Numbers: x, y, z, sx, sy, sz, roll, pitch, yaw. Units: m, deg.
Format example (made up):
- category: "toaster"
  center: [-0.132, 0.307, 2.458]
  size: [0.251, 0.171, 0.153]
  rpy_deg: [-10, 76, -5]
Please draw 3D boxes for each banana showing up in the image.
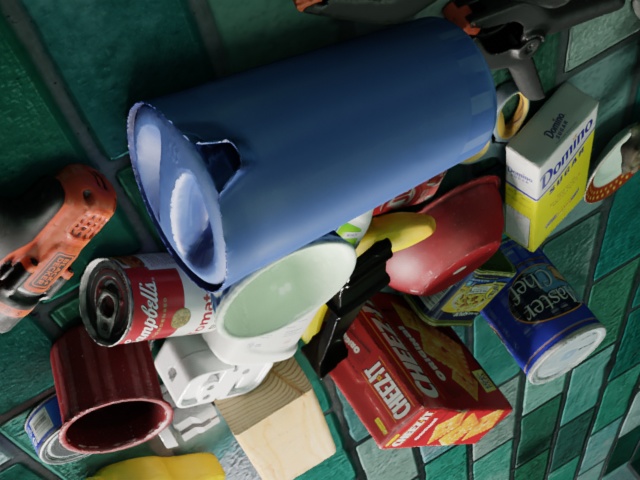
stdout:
- category: "banana"
  center: [0.026, 0.029, 0.985]
  size: [0.198, 0.069, 0.037]
  rpy_deg: [-52, -176, 32]

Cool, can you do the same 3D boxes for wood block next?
- category: "wood block"
  center: [-0.052, 0.177, 1.109]
  size: [0.090, 0.091, 0.206]
  rpy_deg: [-31, 152, -9]

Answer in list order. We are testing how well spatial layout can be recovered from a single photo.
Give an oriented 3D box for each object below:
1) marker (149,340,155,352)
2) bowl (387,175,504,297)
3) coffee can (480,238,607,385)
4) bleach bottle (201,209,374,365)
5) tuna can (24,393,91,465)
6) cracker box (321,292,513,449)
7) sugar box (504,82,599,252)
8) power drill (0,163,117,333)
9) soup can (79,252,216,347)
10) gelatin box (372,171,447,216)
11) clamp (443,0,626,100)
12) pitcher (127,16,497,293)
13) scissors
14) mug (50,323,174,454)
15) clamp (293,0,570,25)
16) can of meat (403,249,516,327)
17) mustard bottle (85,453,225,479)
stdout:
- category: "marker"
  center: [-0.152, 0.083, 0.926]
  size: [0.020, 0.020, 0.121]
  rpy_deg: [-18, 149, -29]
- category: "bowl"
  center: [0.122, 0.007, 1.032]
  size: [0.162, 0.055, 0.162]
  rpy_deg: [-30, 164, -10]
- category: "coffee can"
  center: [0.241, 0.078, 1.215]
  size: [0.102, 0.140, 0.103]
  rpy_deg: [-26, 152, -15]
- category: "bleach bottle"
  center: [-0.006, 0.001, 0.910]
  size: [0.102, 0.068, 0.251]
  rpy_deg: [-3, 137, -49]
- category: "tuna can"
  center: [-0.221, 0.167, 0.969]
  size: [0.086, 0.034, 0.086]
  rpy_deg: [-26, 152, -15]
- category: "cracker box"
  center: [0.092, 0.132, 1.114]
  size: [0.072, 0.164, 0.213]
  rpy_deg: [-46, 151, 17]
- category: "sugar box"
  center: [0.225, -0.067, 1.048]
  size: [0.093, 0.048, 0.176]
  rpy_deg: [-47, 158, -14]
- category: "power drill"
  center: [-0.242, 0.010, 0.673]
  size: [0.184, 0.057, 0.187]
  rpy_deg: [-46, 153, 14]
- category: "soup can"
  center: [-0.128, 0.044, 0.838]
  size: [0.102, 0.068, 0.069]
  rpy_deg: [-3, 140, -46]
- category: "gelatin box"
  center: [0.077, -0.064, 0.929]
  size: [0.073, 0.030, 0.089]
  rpy_deg: [-15, 147, -32]
- category: "clamp"
  center: [0.169, -0.171, 0.846]
  size: [0.171, 0.039, 0.120]
  rpy_deg: [6, 129, -51]
- category: "pitcher"
  center: [-0.004, -0.068, 0.746]
  size: [0.242, 0.149, 0.145]
  rpy_deg: [-24, 131, -25]
- category: "scissors"
  center: [0.161, -0.076, 1.013]
  size: [0.096, 0.016, 0.202]
  rpy_deg: [-32, 152, -11]
- category: "mug"
  center: [-0.179, 0.125, 0.883]
  size: [0.093, 0.081, 0.117]
  rpy_deg: [-2, 144, -28]
- category: "clamp"
  center: [0.082, -0.185, 0.694]
  size: [0.210, 0.036, 0.164]
  rpy_deg: [-23, 143, -1]
- category: "can of meat"
  center: [0.153, 0.046, 1.158]
  size: [0.101, 0.057, 0.084]
  rpy_deg: [6, 132, -49]
- category: "mustard bottle"
  center: [-0.192, 0.272, 1.144]
  size: [0.096, 0.058, 0.191]
  rpy_deg: [-46, 150, 19]
